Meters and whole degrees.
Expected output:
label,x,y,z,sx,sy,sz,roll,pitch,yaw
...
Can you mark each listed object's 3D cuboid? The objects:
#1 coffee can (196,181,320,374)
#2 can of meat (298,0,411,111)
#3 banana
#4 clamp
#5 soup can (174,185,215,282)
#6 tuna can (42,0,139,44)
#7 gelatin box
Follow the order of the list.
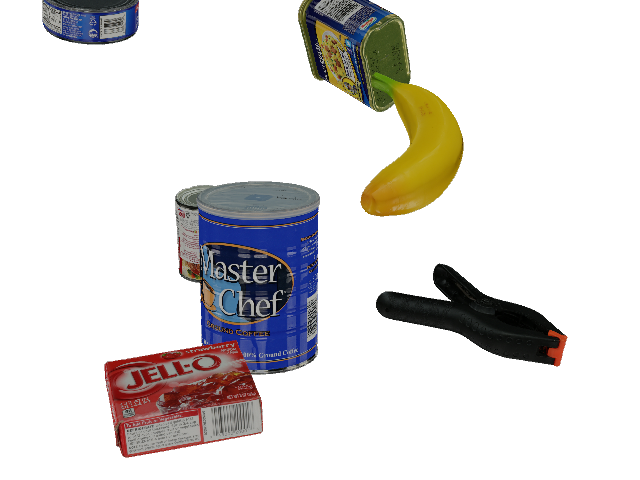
label,x,y,z,sx,sy,sz,roll,pitch,yaw
coffee can,-0.052,0.029,0.907,0.103,0.140,0.103,0,17,0
can of meat,0.034,-0.177,0.981,0.057,0.102,0.084,-40,54,-19
banana,0.066,-0.063,0.744,0.069,0.037,0.197,4,30,2
clamp,0.149,0.067,0.992,0.172,0.039,0.120,21,31,21
soup can,-0.142,-0.009,1.304,0.068,0.102,0.068,0,26,0
tuna can,-0.204,-0.206,0.951,0.086,0.034,0.086,5,33,-4
gelatin box,-0.087,0.097,0.667,0.089,0.030,0.073,-8,25,-13
